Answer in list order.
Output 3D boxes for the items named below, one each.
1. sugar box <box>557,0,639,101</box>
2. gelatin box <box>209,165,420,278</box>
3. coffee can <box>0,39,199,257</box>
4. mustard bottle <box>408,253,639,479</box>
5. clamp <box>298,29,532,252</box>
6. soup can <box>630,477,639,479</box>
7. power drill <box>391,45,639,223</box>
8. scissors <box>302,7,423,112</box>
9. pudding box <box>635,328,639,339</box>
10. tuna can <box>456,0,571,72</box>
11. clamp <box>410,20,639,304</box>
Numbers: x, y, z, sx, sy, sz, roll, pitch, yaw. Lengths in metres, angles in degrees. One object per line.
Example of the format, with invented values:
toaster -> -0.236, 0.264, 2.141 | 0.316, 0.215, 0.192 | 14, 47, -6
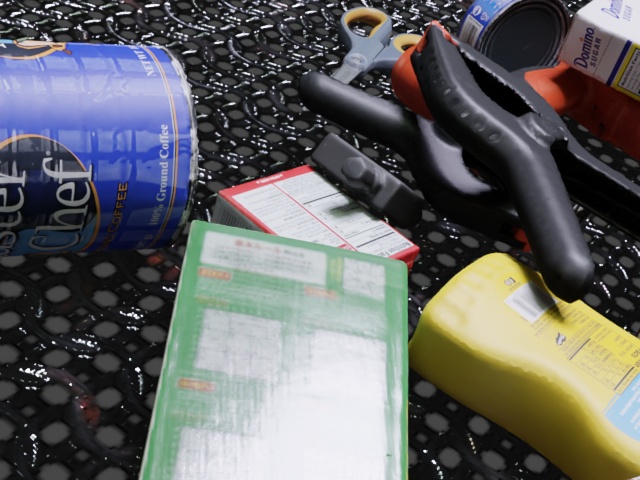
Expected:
sugar box -> 0.266, -0.118, 0.758 | 0.176, 0.048, 0.093 | 29, 36, 19
gelatin box -> -0.004, 0.001, 0.570 | 0.089, 0.030, 0.073 | 39, 38, 25
coffee can -> -0.141, -0.042, 0.497 | 0.140, 0.103, 0.103 | -3, 39, -30
mustard bottle -> 0.139, 0.081, 0.499 | 0.192, 0.058, 0.096 | 34, 31, 22
clamp -> 0.067, -0.059, 0.643 | 0.120, 0.039, 0.171 | -20, 58, -22
soup can -> 0.129, 0.104, 0.341 | 0.102, 0.068, 0.068 | -11, 42, -20
power drill -> 0.167, -0.082, 0.749 | 0.187, 0.057, 0.185 | -10, 45, -37
scissors -> 0.045, -0.125, 0.788 | 0.096, 0.016, 0.201 | 17, 34, -3
pudding box -> 0.208, 0.049, 0.529 | 0.039, 0.114, 0.090 | -3, 39, -28
tuna can -> 0.148, -0.155, 0.820 | 0.086, 0.086, 0.034 | -3, 37, -29
clamp -> 0.127, -0.047, 0.600 | 0.164, 0.036, 0.210 | 2, 43, -43
